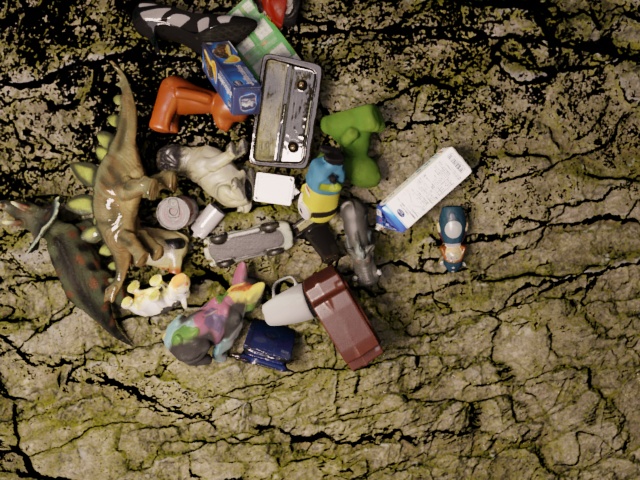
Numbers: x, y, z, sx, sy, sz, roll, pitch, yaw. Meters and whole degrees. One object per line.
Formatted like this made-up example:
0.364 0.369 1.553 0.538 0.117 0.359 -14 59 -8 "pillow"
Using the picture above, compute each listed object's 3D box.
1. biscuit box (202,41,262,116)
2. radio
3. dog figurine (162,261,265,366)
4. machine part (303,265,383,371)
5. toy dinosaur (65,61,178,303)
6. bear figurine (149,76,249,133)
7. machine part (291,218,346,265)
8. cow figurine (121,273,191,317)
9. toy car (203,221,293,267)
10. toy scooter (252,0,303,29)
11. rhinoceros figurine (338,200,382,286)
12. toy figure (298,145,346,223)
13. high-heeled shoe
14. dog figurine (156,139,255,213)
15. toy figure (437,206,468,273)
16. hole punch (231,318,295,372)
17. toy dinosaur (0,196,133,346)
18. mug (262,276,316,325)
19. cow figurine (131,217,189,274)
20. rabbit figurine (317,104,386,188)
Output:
-0.177 -0.323 1.065 0.059 0.203 0.062 -11 137 -26 "biscuit box"
-0.071 -0.266 1.144 0.131 0.073 0.229 8 101 -4 "radio"
-0.213 0.153 1.154 0.109 0.191 0.219 42 105 28 "dog figurine"
0.049 0.158 1.140 0.087 0.201 0.201 -32 96 0 "machine part"
-0.394 -0.109 1.062 0.199 0.105 0.471 12 93 12 "toy dinosaur"
-0.239 -0.269 1.130 0.196 0.120 0.131 16 100 -8 "bear figurine"
-0.002 -0.004 1.181 0.084 0.039 0.139 -36 64 -3 "machine part"
-0.336 0.125 1.167 0.167 0.068 0.098 -14 140 23 "cow figurine"
-0.159 0.008 1.193 0.202 0.056 0.073 -13 103 2 "toy car"
-0.093 -0.540 1.118 0.135 0.075 0.183 15 93 -3 "toy scooter"
0.090 0.005 1.169 0.073 0.112 0.190 -11 89 -2 "rhinoceros figurine"
0.009 -0.108 1.110 0.089 0.082 0.180 20 132 -4 "toy figure"
-0.266 -0.465 1.133 0.249 0.086 0.145 -16 70 -8 "high-heeled shoe"
-0.249 -0.132 1.163 0.191 0.121 0.172 -8 94 14 "dog figurine"
0.295 0.001 1.200 0.064 0.058 0.154 3 101 37 "toy figure"
-0.114 0.234 1.194 0.142 0.116 0.092 20 88 -4 "hole punch"
-0.504 0.064 1.125 0.131 0.192 0.404 -29 95 5 "toy dinosaur"
-0.077 0.141 1.200 0.107 0.081 0.109 -23 86 6 "mug"
-0.383 -0.004 1.167 0.195 0.085 0.127 16 79 -11 "cow figurine"
0.071 -0.189 1.140 0.159 0.121 0.170 -13 97 7 "rabbit figurine"
